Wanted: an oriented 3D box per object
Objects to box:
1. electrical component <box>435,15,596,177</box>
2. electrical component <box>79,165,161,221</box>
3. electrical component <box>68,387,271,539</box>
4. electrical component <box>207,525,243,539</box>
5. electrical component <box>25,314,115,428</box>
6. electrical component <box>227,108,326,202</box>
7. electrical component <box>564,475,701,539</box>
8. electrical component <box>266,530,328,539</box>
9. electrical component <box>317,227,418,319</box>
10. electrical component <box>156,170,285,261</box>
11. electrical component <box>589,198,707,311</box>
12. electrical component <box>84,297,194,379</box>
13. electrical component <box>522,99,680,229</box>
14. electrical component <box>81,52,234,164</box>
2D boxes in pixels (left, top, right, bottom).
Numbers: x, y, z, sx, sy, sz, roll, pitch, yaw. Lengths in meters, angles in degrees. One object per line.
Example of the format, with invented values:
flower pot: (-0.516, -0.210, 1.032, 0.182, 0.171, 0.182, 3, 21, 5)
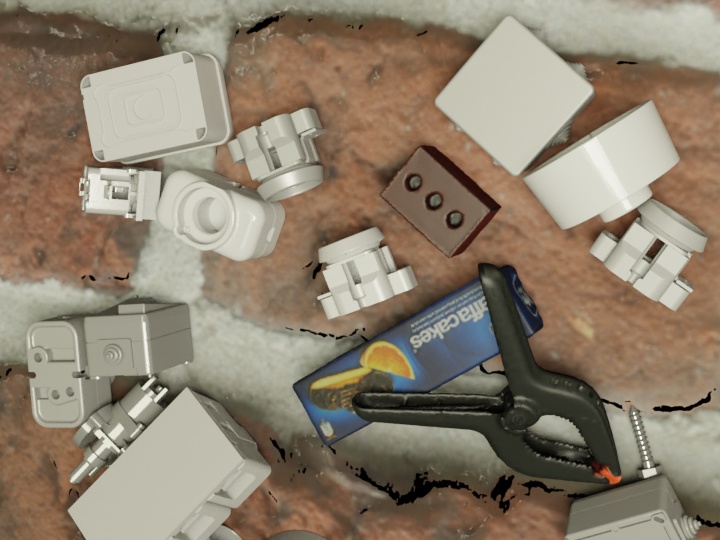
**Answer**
electrical component: (0.121, -0.132, 0.828, 0.100, 0.048, 0.099, 44, 106, 10)
electrical component: (-0.207, -0.068, 0.925, 0.064, 0.081, 0.042, 4, 97, -20)
electrical component: (-0.161, 0.190, 0.924, 0.150, 0.062, 0.089, -46, 60, 2)
electrical component: (-0.152, 0.257, 0.960, 0.079, 0.043, 0.077, 40, 106, 10)
electrical component: (-0.259, 0.089, 0.970, 0.054, 0.059, 0.095, -2, 95, 19)
electrical component: (-0.064, -0.092, 0.889, 0.078, 0.058, 0.057, -21, 85, 19)
electrical component: (0.214, 0.200, 0.821, 0.096, 0.061, 0.061, -23, 103, 25)
electrical component: (-0.060, 0.285, 0.924, 0.108, 0.060, 0.108, 2, 96, 18)
electrical component: (0.000, 0.000, 0.878, 0.078, 0.058, 0.057, -21, 92, 19)
electrical component: (-0.120, -0.047, 0.911, 0.095, 0.059, 0.053, 24, 102, 15)
electrical component: (0.221, -0.016, 0.803, 0.078, 0.058, 0.057, 37, 108, 12)
electrical component: (-0.193, 0.057, 0.926, 0.062, 0.096, 0.061, -3, 94, 18)
electrical component: (0.181, -0.070, 0.787, 0.108, 0.108, 0.060, -32, 92, 18)
electrical component: (-0.172, -0.137, 0.920, 0.113, 0.057, 0.078, -9, 92, 19)
